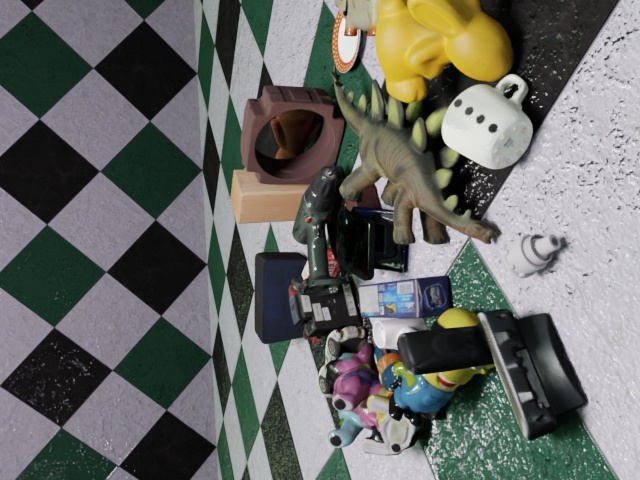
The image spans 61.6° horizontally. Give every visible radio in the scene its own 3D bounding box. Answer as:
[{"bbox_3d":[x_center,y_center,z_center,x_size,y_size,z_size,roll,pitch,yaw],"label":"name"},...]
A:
[{"bbox_3d":[-0.098,0.145,1.384,0.073,0.131,0.229,-140,49,-63],"label":"radio"}]

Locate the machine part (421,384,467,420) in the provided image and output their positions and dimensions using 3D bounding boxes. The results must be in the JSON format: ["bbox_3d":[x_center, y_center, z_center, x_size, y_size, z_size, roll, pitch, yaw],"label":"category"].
[{"bbox_3d":[0.180,0.215,0.813,0.084,0.039,0.138,52,139,48],"label":"machine part"}]

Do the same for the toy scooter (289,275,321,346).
[{"bbox_3d":[-0.022,0.171,1.278,0.184,0.075,0.135,38,130,56],"label":"toy scooter"}]

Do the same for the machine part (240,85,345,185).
[{"bbox_3d":[-0.061,-0.219,1.135,0.087,0.201,0.201,-113,28,-45],"label":"machine part"}]

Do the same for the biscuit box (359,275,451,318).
[{"bbox_3d":[0.133,0.095,0.877,0.203,0.063,0.059,161,105,-68],"label":"biscuit box"}]

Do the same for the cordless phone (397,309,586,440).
[{"bbox_3d":[0.181,0.152,0.596,0.088,0.184,0.146,126,136,-53],"label":"cordless phone"}]

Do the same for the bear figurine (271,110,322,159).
[{"bbox_3d":[-0.064,-0.239,1.264,0.195,0.120,0.132,100,159,-45],"label":"bear figurine"}]

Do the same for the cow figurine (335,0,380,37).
[{"bbox_3d":[0.078,-0.409,0.907,0.195,0.085,0.127,-137,45,-60],"label":"cow figurine"}]

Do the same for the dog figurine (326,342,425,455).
[{"bbox_3d":[0.094,0.271,0.967,0.219,0.192,0.108,-52,-37,-69],"label":"dog figurine"}]

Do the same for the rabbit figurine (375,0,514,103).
[{"bbox_3d":[0.162,-0.257,0.673,0.173,0.122,0.162,32,157,38],"label":"rabbit figurine"}]

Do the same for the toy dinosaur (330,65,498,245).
[{"bbox_3d":[0.115,-0.141,0.843,0.472,0.105,0.198,48,130,45],"label":"toy dinosaur"}]

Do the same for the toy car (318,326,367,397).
[{"bbox_3d":[0.044,0.252,1.115,0.056,0.073,0.201,-120,33,-48],"label":"toy car"}]

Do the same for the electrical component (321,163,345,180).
[{"bbox_3d":[0.028,-0.119,1.133,0.119,0.048,0.075,120,141,-54],"label":"electrical component"}]

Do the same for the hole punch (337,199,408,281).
[{"bbox_3d":[0.088,0.001,0.919,0.116,0.092,0.142,24,121,57],"label":"hole punch"}]

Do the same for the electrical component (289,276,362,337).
[{"bbox_3d":[0.007,0.136,1.110,0.058,0.134,0.115,122,141,-56],"label":"electrical component"}]

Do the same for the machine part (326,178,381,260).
[{"bbox_3d":[0.063,-0.034,1.047,0.179,0.056,0.179,177,90,-70],"label":"machine part"}]

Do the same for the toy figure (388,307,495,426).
[{"bbox_3d":[0.159,0.171,0.734,0.180,0.082,0.089,-55,47,25],"label":"toy figure"}]

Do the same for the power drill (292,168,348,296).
[{"bbox_3d":[-0.002,-0.003,1.035,0.232,0.086,0.207,128,132,-65],"label":"power drill"}]

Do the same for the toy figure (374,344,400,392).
[{"bbox_3d":[0.121,0.205,0.877,0.154,0.064,0.057,-78,13,-73],"label":"toy figure"}]
